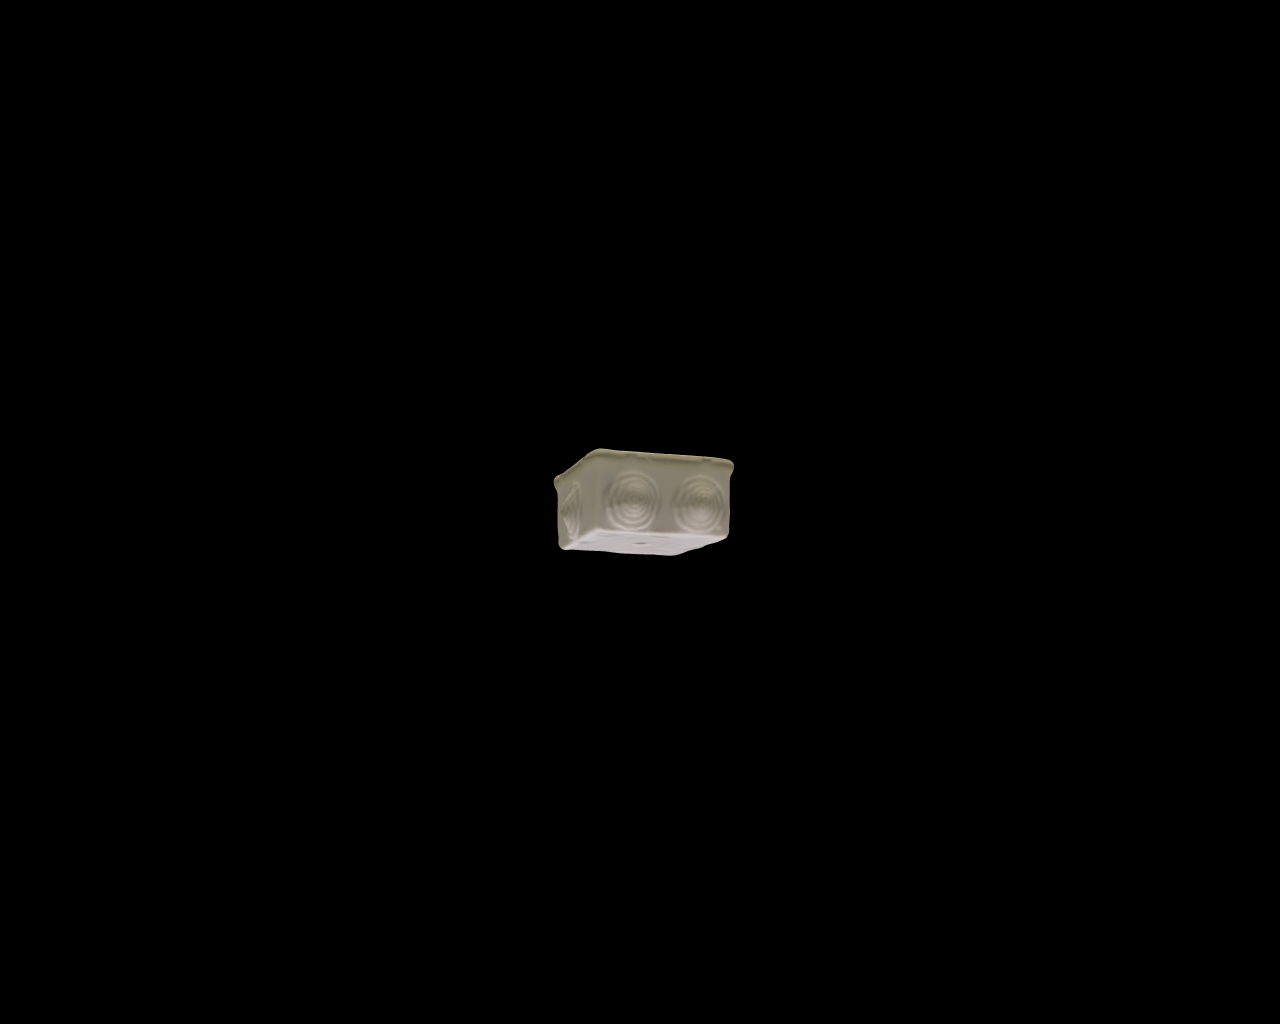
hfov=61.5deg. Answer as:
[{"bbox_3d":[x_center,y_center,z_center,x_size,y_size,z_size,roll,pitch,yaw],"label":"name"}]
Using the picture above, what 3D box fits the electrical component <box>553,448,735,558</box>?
[{"bbox_3d":[0.001,-0.003,0.650,0.100,0.048,0.099,4,-11,-20],"label":"electrical component"}]
